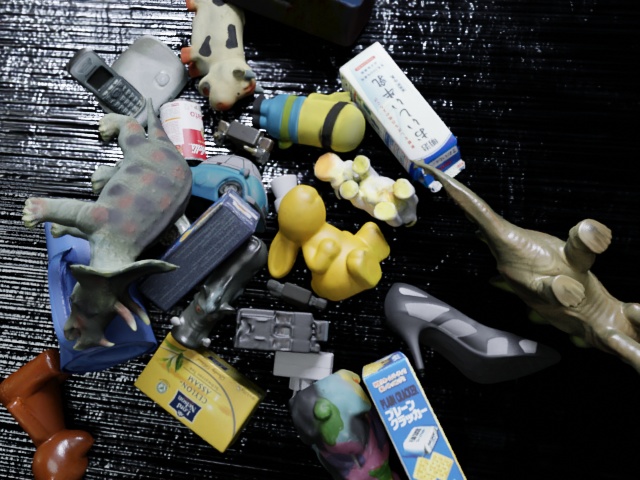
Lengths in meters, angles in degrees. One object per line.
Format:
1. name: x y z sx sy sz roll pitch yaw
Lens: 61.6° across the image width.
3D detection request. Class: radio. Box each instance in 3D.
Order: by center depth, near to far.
1. radio: -0.029 -0.402 0.854 0.230 0.073 0.131 25 51 7

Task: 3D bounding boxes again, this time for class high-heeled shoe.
1. high-heeled shoe: 0.219 0.128 0.793 0.249 0.086 0.145 3 49 -11

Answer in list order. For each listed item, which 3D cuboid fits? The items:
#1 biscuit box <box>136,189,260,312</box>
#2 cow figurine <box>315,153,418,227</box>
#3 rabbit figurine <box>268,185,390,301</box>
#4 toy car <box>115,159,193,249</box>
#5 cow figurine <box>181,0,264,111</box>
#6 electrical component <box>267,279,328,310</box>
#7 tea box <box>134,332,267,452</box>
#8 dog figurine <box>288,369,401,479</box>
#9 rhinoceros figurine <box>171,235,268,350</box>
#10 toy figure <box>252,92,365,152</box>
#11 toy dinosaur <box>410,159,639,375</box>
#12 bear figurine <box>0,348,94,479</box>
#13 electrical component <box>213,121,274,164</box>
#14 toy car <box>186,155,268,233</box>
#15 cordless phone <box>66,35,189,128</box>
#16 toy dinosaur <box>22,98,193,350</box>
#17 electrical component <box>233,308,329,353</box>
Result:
1. biscuit box: -0.178 0.017 0.772 0.202 0.059 0.062 -40 109 21
2. cow figurine: 0.072 -0.078 0.821 0.168 0.098 0.068 34 91 29
3. rabbit figurine: -0.002 -0.002 0.788 0.162 0.122 0.173 -21 116 38
4. toy car: -0.254 -0.051 0.854 0.056 0.073 0.202 -39 80 4
5. cow figurine: -0.157 -0.302 0.877 0.127 0.085 0.195 -1 77 7
6. electrical component: -0.033 0.085 0.799 0.094 0.063 0.021 19 74 9
7. tea box: -0.178 0.223 0.809 0.170 0.068 0.098 32 86 9
8. dog figurine: 0.055 0.299 0.722 0.108 0.191 0.219 -29 64 -5
9. rhinoceros figurine: -0.145 0.077 0.797 0.073 0.112 0.190 41 79 -17
10. toy figure: -0.019 -0.182 0.840 0.180 0.082 0.089 10 54 6
11. toy dinosaur: 0.301 0.048 0.709 0.105 0.198 0.471 -42 90 -10
12. bear figurine: -0.388 0.273 0.801 0.132 0.120 0.196 -34 81 -3
13. electrical component: -0.122 -0.154 0.850 0.102 0.078 0.045 25 80 6
14. toy car: -0.144 -0.080 0.840 0.162 0.109 0.103 18 61 20
15. cordless phone: -0.303 -0.267 0.836 0.089 0.184 0.146 43 89 15
16. toy dinosaur: -0.245 -0.057 0.730 0.192 0.131 0.405 19 57 0
17. electrical component: -0.057 0.130 0.780 0.134 0.115 0.058 5 85 -8
